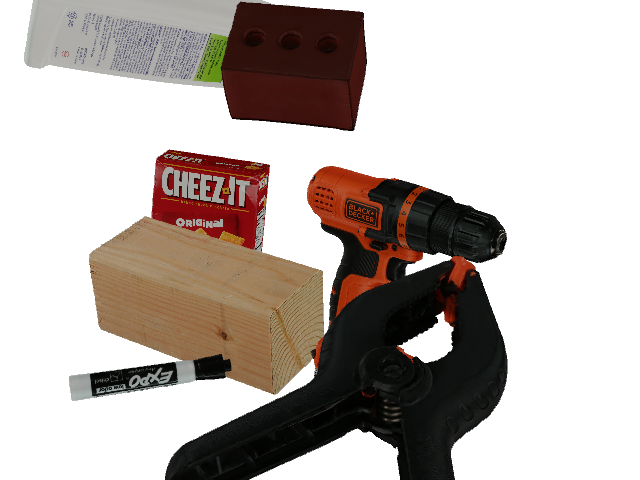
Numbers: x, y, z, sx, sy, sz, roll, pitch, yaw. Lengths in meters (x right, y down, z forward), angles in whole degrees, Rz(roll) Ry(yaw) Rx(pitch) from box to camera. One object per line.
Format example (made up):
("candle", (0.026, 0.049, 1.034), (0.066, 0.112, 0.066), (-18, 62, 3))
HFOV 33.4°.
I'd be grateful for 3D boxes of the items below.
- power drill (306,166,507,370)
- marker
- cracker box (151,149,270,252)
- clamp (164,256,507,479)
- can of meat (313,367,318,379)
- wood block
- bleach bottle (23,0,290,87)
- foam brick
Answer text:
("power drill", (0.065, 0.041, 0.905), (0.185, 0.188, 0.057), (20, 24, 35))
("marker", (-0.127, 0.102, 0.804), (0.121, 0.020, 0.020), (-7, 1, -12))
("cracker box", (-0.171, -0.018, 1.621), (0.164, 0.214, 0.072), (9, 18, 8))
("clamp", (0.034, 0.071, 0.430), (0.120, 0.039, 0.171), (31, 51, 22))
("can of meat", (0.041, 0.169, 1.326), (0.102, 0.084, 0.057), (1, 24, -15))
("wood block", (-0.108, 0.058, 1.009), (0.206, 0.091, 0.090), (17, 35, 27))
("bleach bottle", (-0.101, -0.160, 0.850), (0.250, 0.068, 0.103), (10, -30, -16))
("foam brick", (-0.014, -0.103, 0.633), (0.078, 0.053, 0.051), (6, -27, 10))
